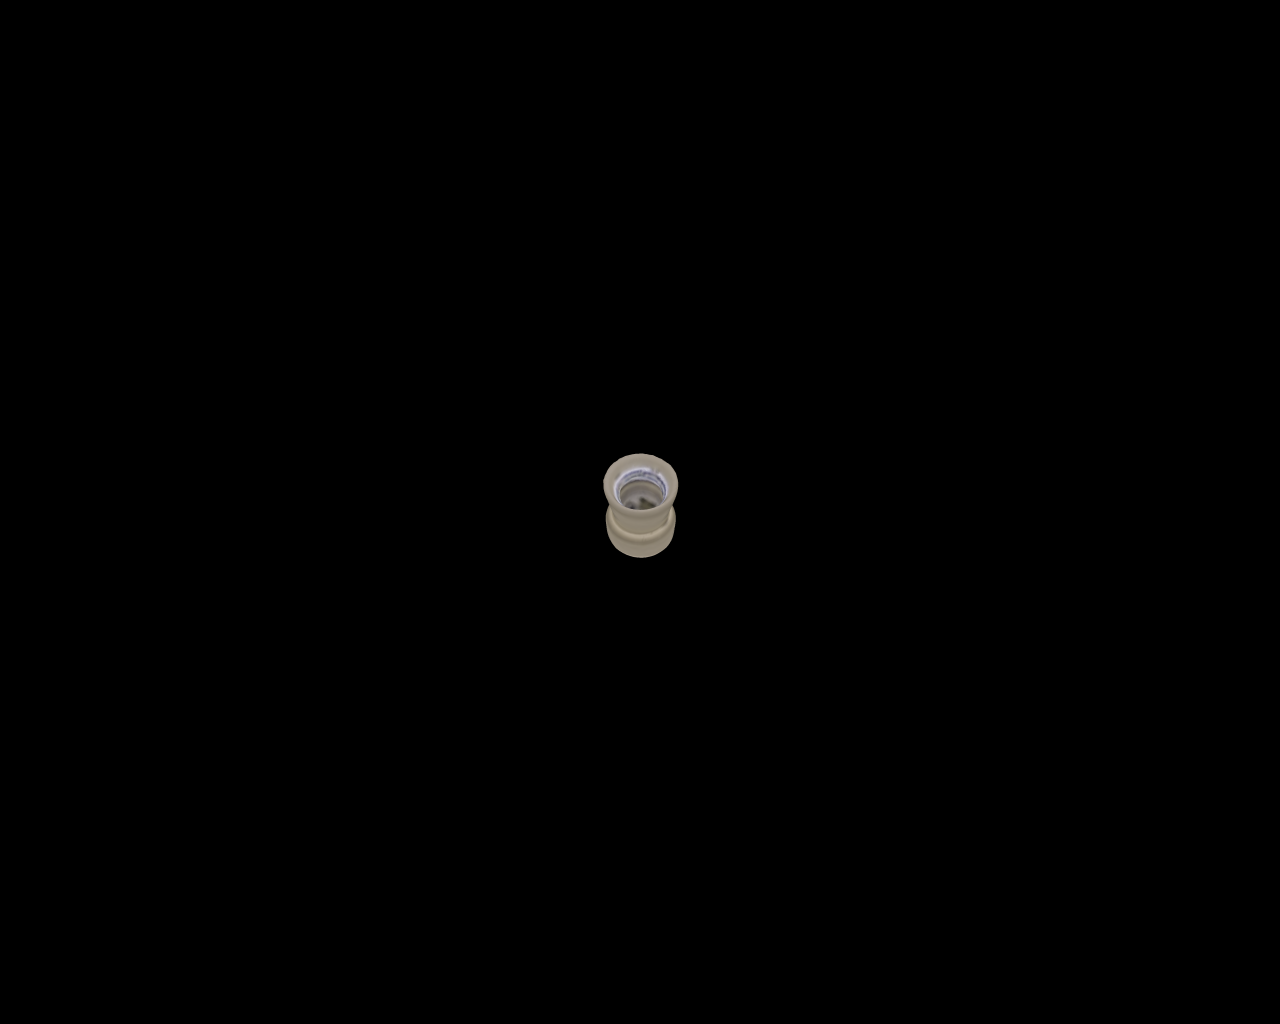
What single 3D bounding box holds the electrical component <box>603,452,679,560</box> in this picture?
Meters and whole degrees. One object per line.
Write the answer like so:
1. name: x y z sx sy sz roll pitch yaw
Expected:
1. electrical component: 0.001 -0.003 0.650 0.045 0.045 0.055 0 -34 0
